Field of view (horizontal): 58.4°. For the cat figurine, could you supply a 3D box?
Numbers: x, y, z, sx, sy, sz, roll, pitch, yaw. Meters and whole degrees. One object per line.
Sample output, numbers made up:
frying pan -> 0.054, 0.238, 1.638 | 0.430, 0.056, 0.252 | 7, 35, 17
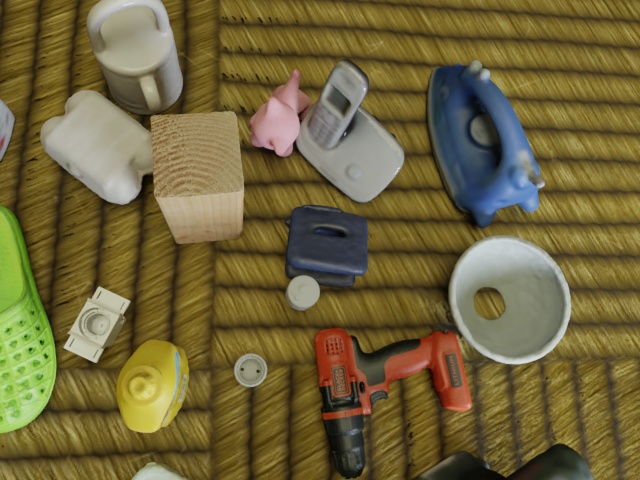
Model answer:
cat figurine -> -0.052, -0.167, 0.761 | 0.067, 0.117, 0.128 | 22, 75, -2

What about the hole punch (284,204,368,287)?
hole punch -> 0.007, 0.003, 0.744 | 0.109, 0.091, 0.101 | 8, 76, -6

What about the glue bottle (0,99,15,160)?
glue bottle -> -0.415, -0.156, 0.676 | 0.037, 0.173, 0.078 | 7, 76, -6

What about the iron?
iron -> 0.226, -0.156, 0.788 | 0.119, 0.141, 0.258 | -19, 80, -12

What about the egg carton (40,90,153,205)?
egg carton -> -0.280, -0.120, 0.741 | 0.150, 0.069, 0.107 | 37, 74, 1

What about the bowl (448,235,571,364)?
bowl -> 0.241, 0.082, 0.768 | 0.167, 0.074, 0.167 | 2, 76, -8

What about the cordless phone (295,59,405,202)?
cordless phone -> 0.048, -0.139, 0.735 | 0.147, 0.185, 0.094 | 40, 75, 3

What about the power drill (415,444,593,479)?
power drill -> 0.177, 0.302, 0.637 | 0.230, 0.208, 0.075 | -27, 82, -13

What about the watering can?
watering can -> -0.236, -0.249, 0.714 | 0.101, 0.194, 0.173 | -42, 85, -15
